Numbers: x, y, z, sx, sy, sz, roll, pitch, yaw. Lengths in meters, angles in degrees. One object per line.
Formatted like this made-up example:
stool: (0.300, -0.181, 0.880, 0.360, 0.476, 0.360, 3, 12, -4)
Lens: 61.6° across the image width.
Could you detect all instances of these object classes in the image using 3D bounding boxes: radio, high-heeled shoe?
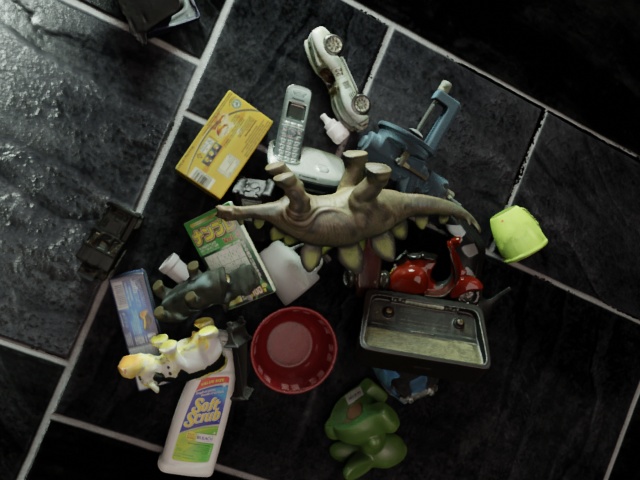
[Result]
radio: (0.181, 0.170, 0.965, 0.230, 0.073, 0.131, 10, 52, -2)
high-heeled shoe: (0.271, 0.057, 1.078, 0.145, 0.086, 0.249, -36, 80, 21)

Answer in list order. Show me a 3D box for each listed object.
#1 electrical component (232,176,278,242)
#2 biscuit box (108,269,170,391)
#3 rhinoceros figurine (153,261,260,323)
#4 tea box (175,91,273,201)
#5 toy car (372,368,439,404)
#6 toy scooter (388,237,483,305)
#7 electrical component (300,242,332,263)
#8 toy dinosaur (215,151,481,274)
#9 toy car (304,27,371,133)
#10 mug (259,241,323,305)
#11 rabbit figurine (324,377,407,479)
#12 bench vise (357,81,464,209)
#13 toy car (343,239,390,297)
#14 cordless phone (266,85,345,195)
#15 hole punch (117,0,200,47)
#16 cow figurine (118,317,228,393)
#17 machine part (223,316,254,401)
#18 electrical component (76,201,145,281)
electrical component: (-0.112, -0.054, 0.967, 0.075, 0.119, 0.048, 5, 47, 10)
biscuit box: (-0.310, 0.153, 0.934, 0.059, 0.063, 0.202, -14, 94, -12)
rhinoceros figurine: (-0.195, 0.093, 0.919, 0.190, 0.112, 0.073, -23, 54, 14)
tea box: (-0.171, -0.165, 0.953, 0.098, 0.068, 0.169, 36, 82, -12)
toy car: (0.149, 0.239, 1.018, 0.109, 0.102, 0.162, -16, 56, -21)
toy scooter: (0.215, 0.056, 1.016, 0.184, 0.075, 0.135, 3, 108, 13)
electrical component: (-0.002, -0.003, 1.021, 0.094, 0.021, 0.063, 45, 82, -9)
toy dinosaur: (0.061, -0.047, 0.915, 0.472, 0.105, 0.198, -4, 121, -6)
toy car: (0.033, -0.292, 0.994, 0.056, 0.073, 0.201, -27, 97, -15)
mug: (-0.055, 0.046, 0.981, 0.109, 0.081, 0.107, -41, 93, -2)
rabbit figurine: (0.097, 0.378, 1.011, 0.159, 0.121, 0.170, -39, 114, -5)
bench vise: (0.196, -0.177, 1.010, 0.223, 0.129, 0.240, 30, 94, -8)
toy car: (0.090, 0.008, 1.027, 0.089, 0.053, 0.202, 4, 87, -21)
cordless phone: (-0.018, -0.181, 0.983, 0.146, 0.089, 0.184, 12, 85, -13)
hole punch: (-0.280, -0.415, 0.922, 0.116, 0.092, 0.142, -19, 100, 18)
cow figurine: (-0.240, 0.203, 0.889, 0.167, 0.068, 0.098, -21, 112, -22)
machine part: (-0.139, 0.204, 0.925, 0.039, 0.084, 0.138, -4, 90, 4)
electrical component: (-0.351, 0.004, 0.893, 0.058, 0.115, 0.134, 29, 83, -10)
